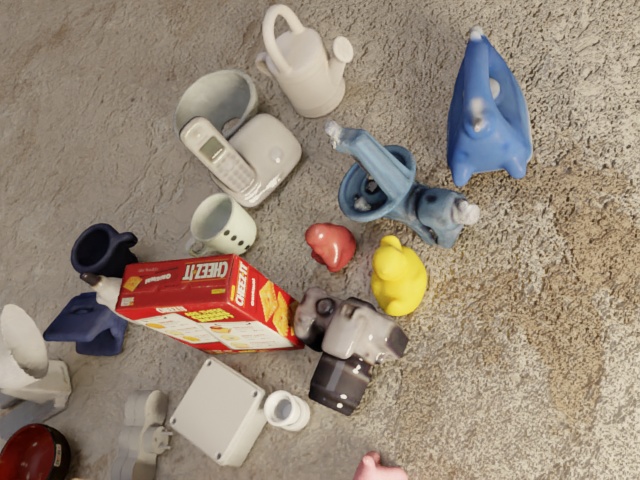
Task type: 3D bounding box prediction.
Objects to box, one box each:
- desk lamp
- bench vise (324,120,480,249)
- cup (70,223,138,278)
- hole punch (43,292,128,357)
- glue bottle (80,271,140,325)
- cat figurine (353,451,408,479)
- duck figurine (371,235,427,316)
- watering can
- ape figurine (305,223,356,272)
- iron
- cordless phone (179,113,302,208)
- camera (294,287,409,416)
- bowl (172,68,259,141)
[{"bbox_3d":[-0.479,0.205,0.862,0.203,0.214,0.117,-32,57,6],"label":"desk lamp"},{"bbox_3d":[0.102,-0.084,0.743,0.206,0.220,0.121,2,66,25],"label":"bench vise"},{"bbox_3d":[-0.340,0.025,0.961,0.117,0.095,0.091,-21,59,14],"label":"cup"},{"bbox_3d":[-0.376,0.129,0.927,0.108,0.091,0.101,-4,64,23],"label":"hole punch"},{"bbox_3d":[-0.299,0.084,0.866,0.078,0.174,0.037,-18,59,15],"label":"glue bottle"},{"bbox_3d":[0.036,0.301,0.642,0.067,0.118,0.128,19,74,30],"label":"cat figurine"},{"bbox_3d":[0.097,0.044,0.763,0.077,0.086,0.104,-7,63,21],"label":"duck figurine"},{"bbox_3d":[-0.030,-0.296,0.923,0.172,0.195,0.101,-14,60,17],"label":"watering can"},{"bbox_3d":[0.008,0.003,0.819,0.076,0.092,0.077,-22,58,13],"label":"ape figurine"},{"bbox_3d":[0.224,-0.211,0.799,0.118,0.142,0.258,-7,63,21],"label":"iron"},{"bbox_3d":[-0.124,-0.150,0.898,0.093,0.186,0.147,37,84,33],"label":"cordless phone"},{"bbox_3d":[0.021,0.143,0.738,0.142,0.101,0.137,17,73,30],"label":"camera"},{"bbox_3d":[-0.173,-0.218,1.020,0.167,0.075,0.167,-10,62,19],"label":"bowl"}]
